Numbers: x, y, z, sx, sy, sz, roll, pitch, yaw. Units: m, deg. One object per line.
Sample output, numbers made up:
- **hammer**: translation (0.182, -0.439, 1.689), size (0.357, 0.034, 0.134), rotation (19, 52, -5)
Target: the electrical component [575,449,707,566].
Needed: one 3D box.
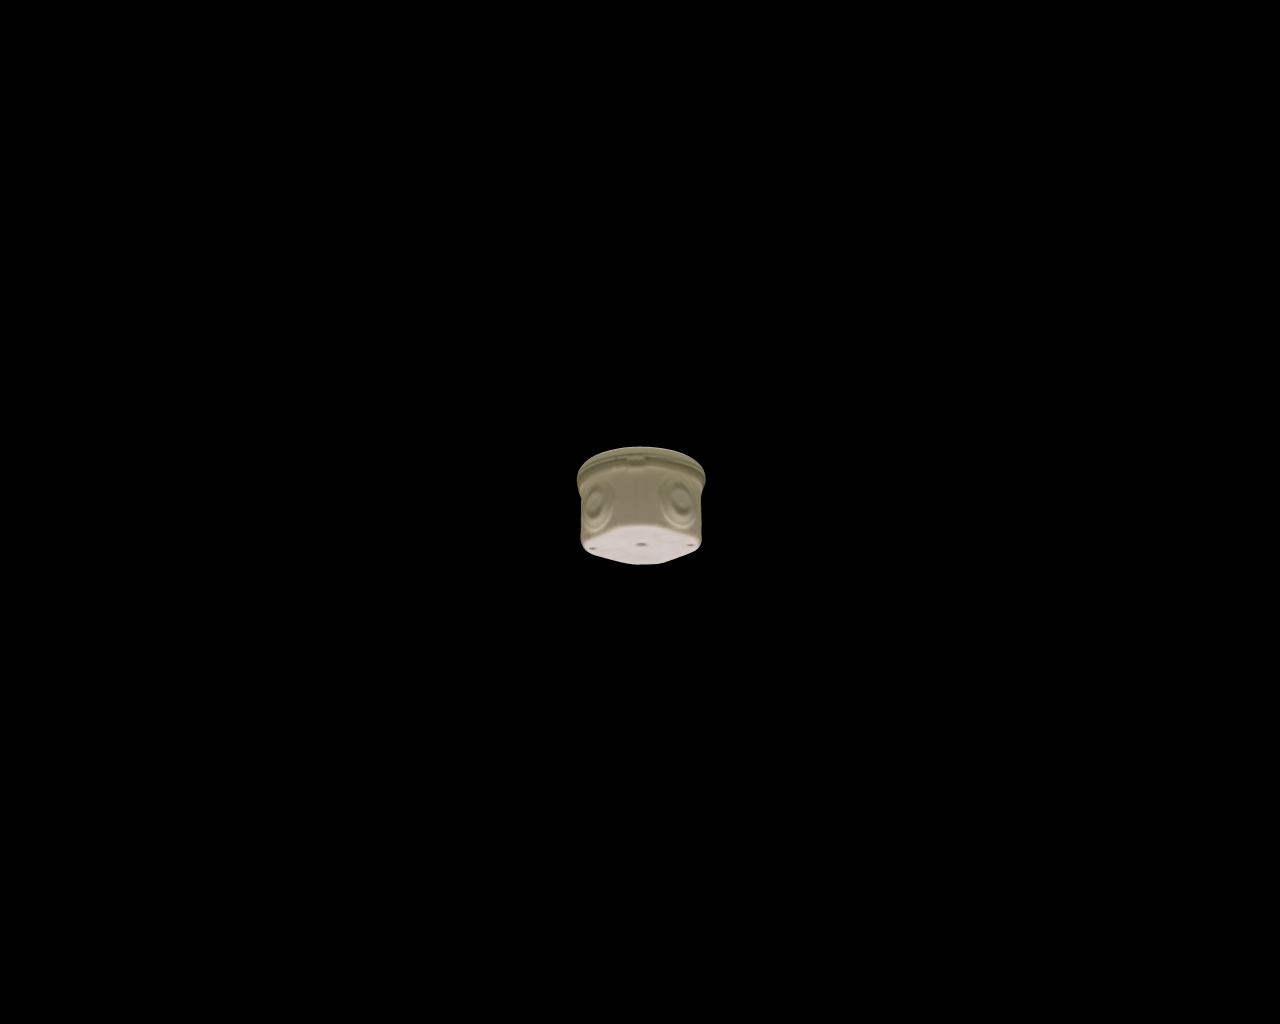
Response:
- **electrical component**: translation (0.001, -0.003, 0.650), size (0.080, 0.051, 0.080), rotation (0, -22, 0)
